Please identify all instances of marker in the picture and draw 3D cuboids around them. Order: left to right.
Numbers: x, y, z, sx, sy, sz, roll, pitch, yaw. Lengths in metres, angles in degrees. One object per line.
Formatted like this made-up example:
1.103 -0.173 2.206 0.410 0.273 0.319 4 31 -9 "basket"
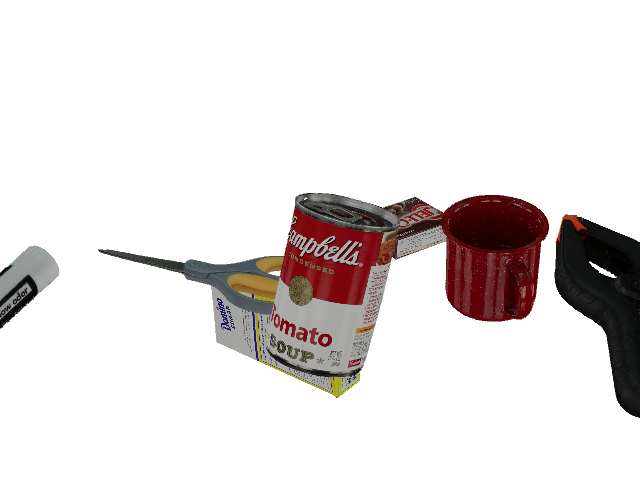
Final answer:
-0.158 0.045 0.454 0.020 0.020 0.121 0 36 38 "marker"

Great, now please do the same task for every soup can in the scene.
0.006 0.028 0.683 0.068 0.102 0.068 12 16 -4 "soup can"

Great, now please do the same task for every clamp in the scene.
0.225 0.044 0.733 0.120 0.039 0.171 -3 45 -19 "clamp"

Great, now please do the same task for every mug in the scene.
0.157 0.024 0.938 0.093 0.081 0.117 -13 35 -15 "mug"

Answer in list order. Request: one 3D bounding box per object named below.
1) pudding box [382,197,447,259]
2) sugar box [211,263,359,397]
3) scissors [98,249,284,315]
0.126 -0.019 1.559 0.113 0.039 0.090 -21 34 -29 "pudding box"
-0.039 0.095 1.159 0.176 0.093 0.048 22 38 35 "sugar box"
-0.088 0.021 0.915 0.202 0.016 0.096 19 29 34 "scissors"
